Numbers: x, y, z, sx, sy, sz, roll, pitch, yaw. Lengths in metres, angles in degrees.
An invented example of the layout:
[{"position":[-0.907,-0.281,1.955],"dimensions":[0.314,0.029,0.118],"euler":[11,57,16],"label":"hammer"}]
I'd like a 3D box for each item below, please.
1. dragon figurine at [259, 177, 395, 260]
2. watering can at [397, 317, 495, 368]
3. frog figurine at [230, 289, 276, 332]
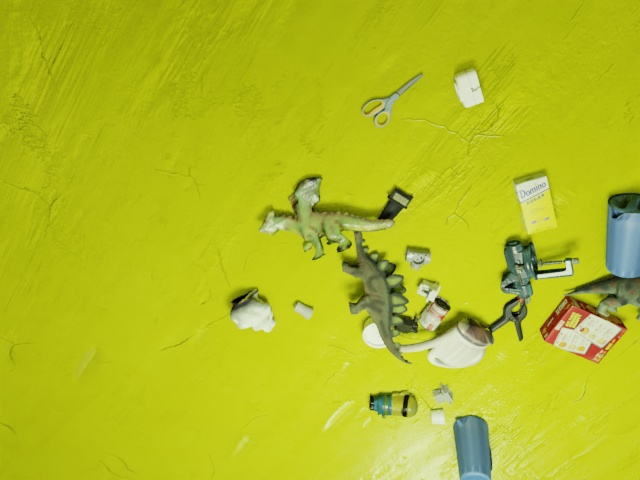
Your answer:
[{"position":[0.005,-0.081,1.616],"dimensions":[0.408,0.124,0.240],"euler":[-21,104,13],"label":"dragon figurine"},{"position":[0.441,0.356,1.755],"dimensions":[0.346,0.106,0.220],"euler":[19,125,-26],"label":"watering can"},{"position":[-0.230,0.266,1.789],"dimensions":[0.137,0.123,0.158],"euler":[-32,98,-2],"label":"frog figurine"}]
